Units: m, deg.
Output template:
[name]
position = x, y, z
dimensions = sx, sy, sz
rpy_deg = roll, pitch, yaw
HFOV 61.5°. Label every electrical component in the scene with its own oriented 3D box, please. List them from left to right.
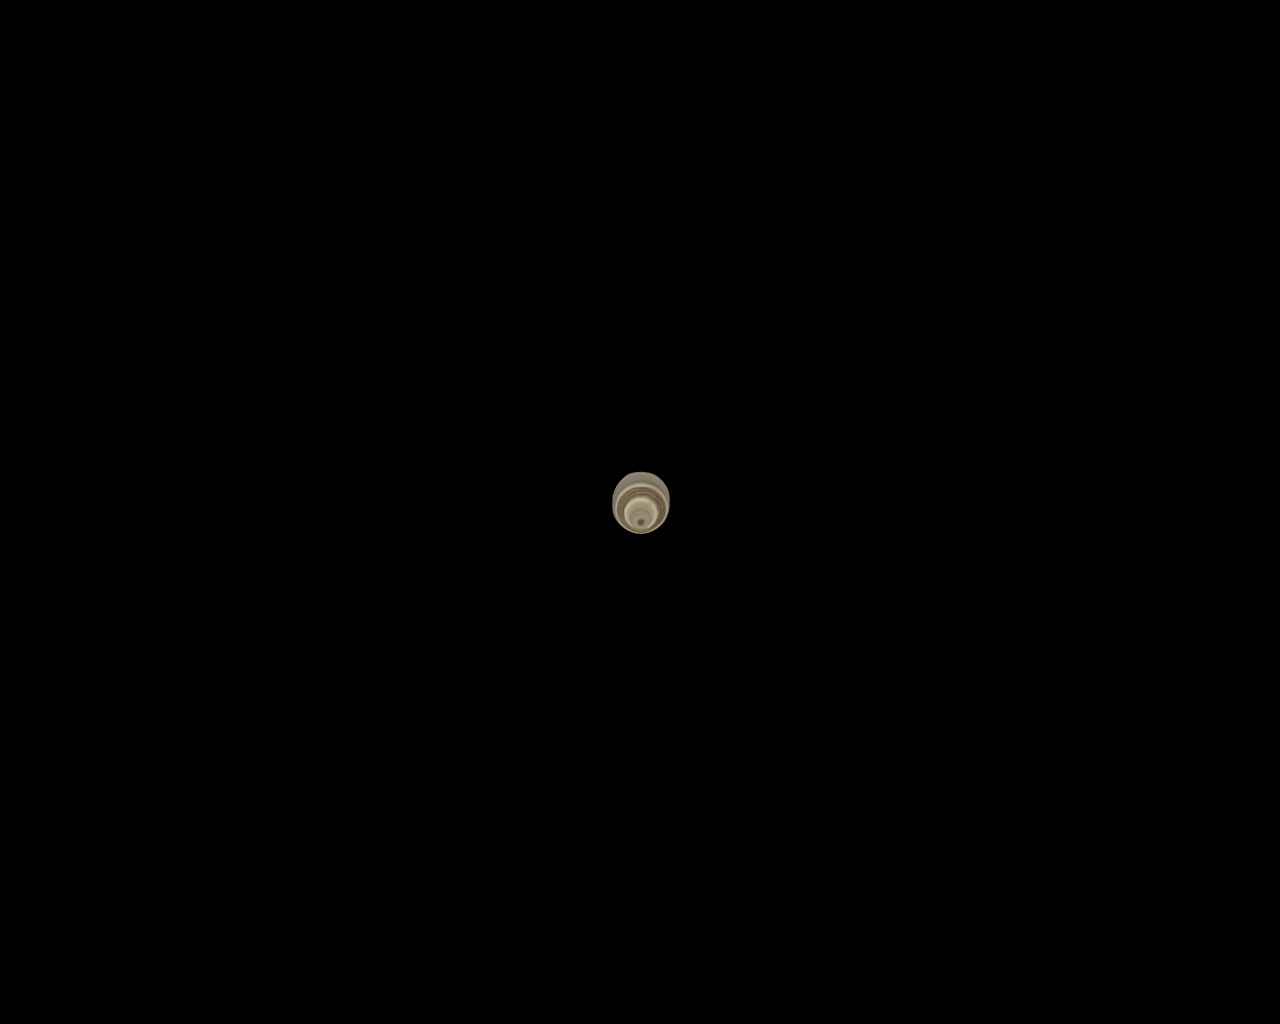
[electrical component]
position = 0.001, -0.003, 0.650
dimensions = 0.035, 0.035, 0.061
rpy_deg = 0, 16, 0
